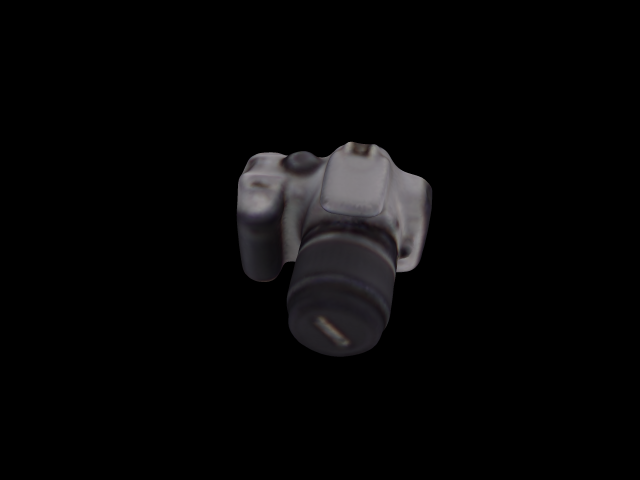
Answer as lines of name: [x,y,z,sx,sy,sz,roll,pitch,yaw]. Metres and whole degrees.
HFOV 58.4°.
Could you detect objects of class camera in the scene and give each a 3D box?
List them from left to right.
camera: [0.004,0.001,0.400,0.143,0.101,0.137,7,47,7]
